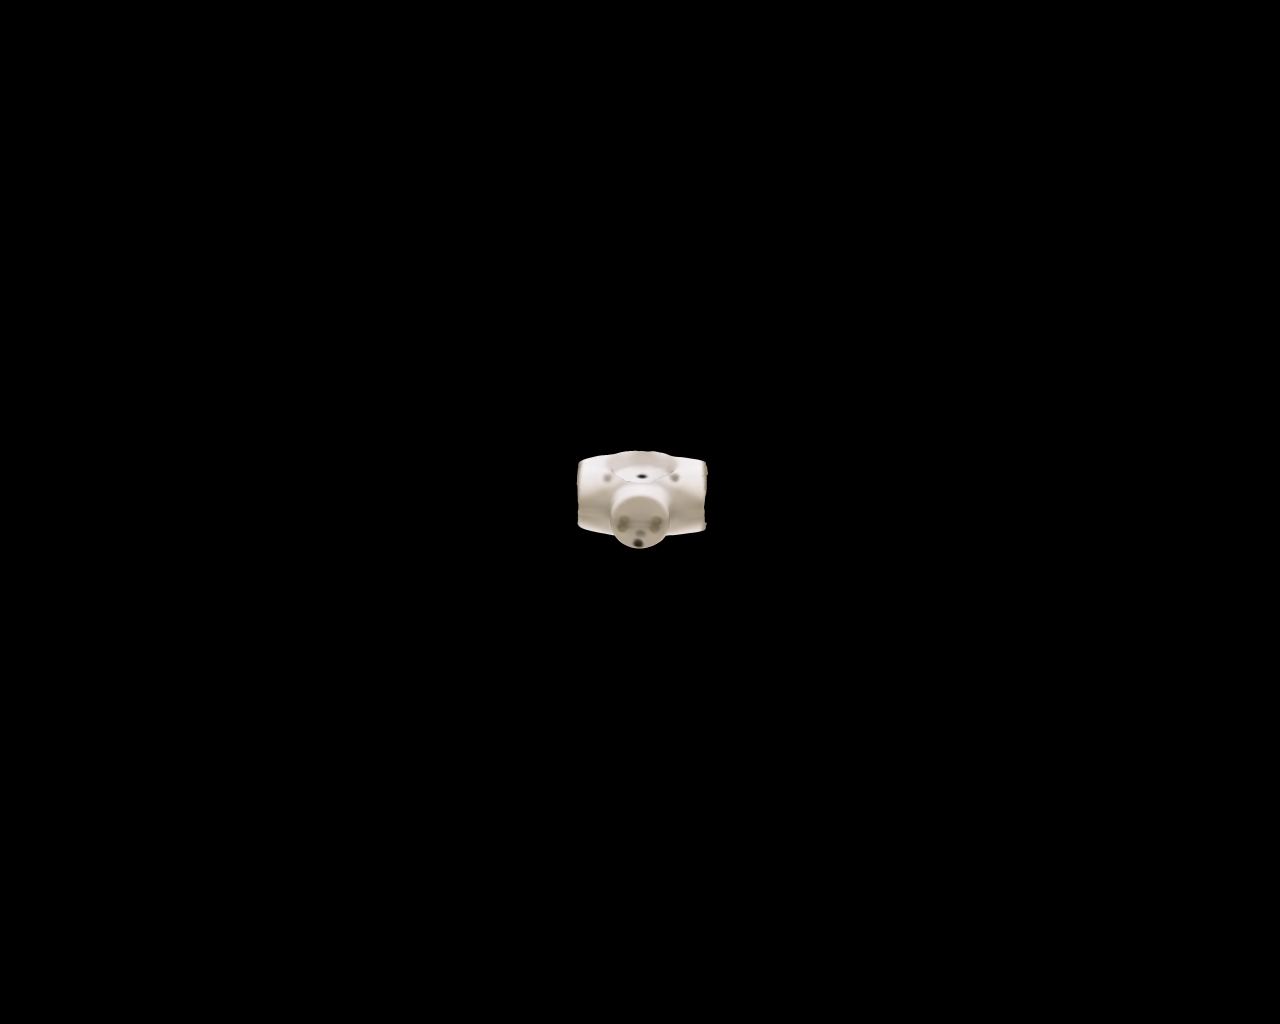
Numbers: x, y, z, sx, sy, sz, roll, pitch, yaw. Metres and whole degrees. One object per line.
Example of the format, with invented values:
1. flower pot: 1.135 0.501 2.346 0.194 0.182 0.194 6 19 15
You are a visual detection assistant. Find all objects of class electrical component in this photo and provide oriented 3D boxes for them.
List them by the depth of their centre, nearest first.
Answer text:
1. electrical component: 0.001 -0.003 0.650 0.077 0.044 0.079 1 28 2
